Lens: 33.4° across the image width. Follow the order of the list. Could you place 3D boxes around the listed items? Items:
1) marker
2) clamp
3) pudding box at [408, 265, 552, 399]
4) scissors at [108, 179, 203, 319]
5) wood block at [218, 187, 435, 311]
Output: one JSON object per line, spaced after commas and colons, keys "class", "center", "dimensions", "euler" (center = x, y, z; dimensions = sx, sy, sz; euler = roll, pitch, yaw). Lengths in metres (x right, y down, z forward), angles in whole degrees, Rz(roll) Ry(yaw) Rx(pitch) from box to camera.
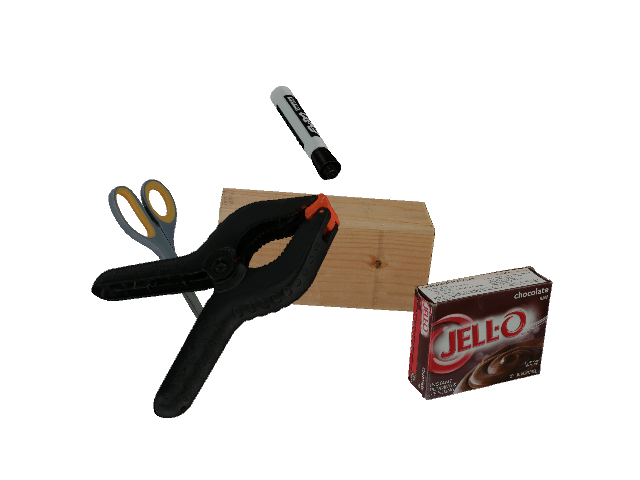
{"class": "marker", "center": [-0.012, -0.088, 0.873], "dimensions": [0.020, 0.020, 0.121], "euler": [0, 38, -27]}
{"class": "clamp", "center": [-0.059, 0.035, 0.687], "dimensions": [0.171, 0.120, 0.039], "euler": [-29, -28, 5]}
{"class": "pudding box", "center": [0.130, 0.074, 0.874], "dimensions": [0.113, 0.090, 0.039], "euler": [-11, 30, -23]}
{"class": "scissors", "center": [-0.163, 0.012, 1.214], "dimensions": [0.016, 0.201, 0.096], "euler": [-27, 19, 38]}
{"class": "wood block", "center": [0.001, 0.009, 1.062], "dimensions": [0.206, 0.091, 0.090], "euler": [4, 20, -4]}
